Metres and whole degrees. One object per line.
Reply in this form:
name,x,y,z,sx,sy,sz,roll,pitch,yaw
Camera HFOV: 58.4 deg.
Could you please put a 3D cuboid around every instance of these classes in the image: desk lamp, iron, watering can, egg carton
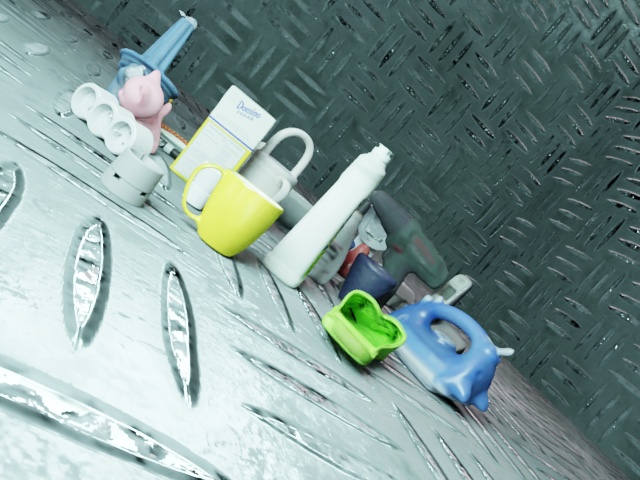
desk lamp,0.136,-0.010,1.515,0.118,0.213,0.203,40,6,1
iron,0.212,0.174,1.009,0.119,0.141,0.257,34,9,-46
watering can,-0.094,-0.131,1.075,0.172,0.194,0.101,44,7,30
egg carton,0.179,0.125,1.490,0.151,0.069,0.107,35,8,-39

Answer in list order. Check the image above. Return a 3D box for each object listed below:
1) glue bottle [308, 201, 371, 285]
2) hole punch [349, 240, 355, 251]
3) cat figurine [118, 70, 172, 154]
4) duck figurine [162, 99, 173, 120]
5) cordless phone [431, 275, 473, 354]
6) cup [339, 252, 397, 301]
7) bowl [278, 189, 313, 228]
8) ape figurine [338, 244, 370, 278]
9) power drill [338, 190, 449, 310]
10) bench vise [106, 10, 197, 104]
glue bottle,0.033,-0.004,1.038,0.078,0.173,0.037,39,6,-15
hole punch,0.011,0.004,1.235,0.108,0.091,0.101,42,6,17
cat figurine,-0.273,-0.207,0.894,0.067,0.117,0.128,41,6,11
duck figurine,-0.359,-0.308,1.241,0.077,0.086,0.105,42,6,15
cordless phone,0.253,0.159,1.156,0.094,0.185,0.147,36,7,-35
cup,0.088,0.090,1.072,0.118,0.095,0.091,34,9,-47
bowl,-0.076,-0.078,1.366,0.167,0.074,0.167,40,6,-5
ape figurine,0.084,0.049,1.349,0.077,0.092,0.076,45,7,36
power drill,0.137,0.044,1.160,0.230,0.208,0.075,39,6,-8
bench vise,-0.279,-0.293,0.990,0.122,0.219,0.206,36,7,-33
